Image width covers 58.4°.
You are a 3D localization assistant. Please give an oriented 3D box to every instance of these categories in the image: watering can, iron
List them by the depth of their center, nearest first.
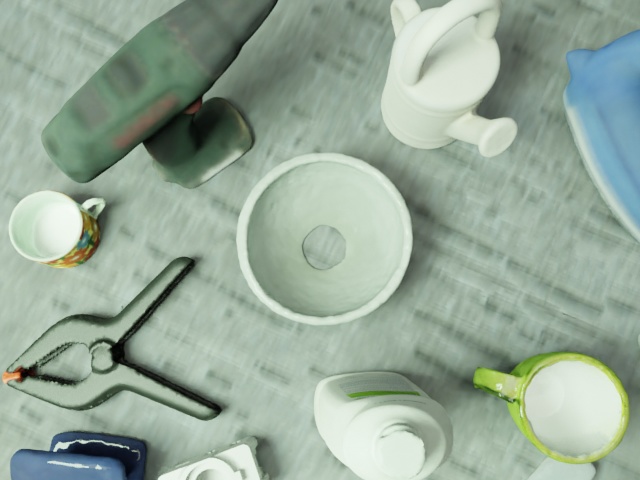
[{"bbox_3d":[0.120,-0.158,0.533,0.173,0.194,0.101,38,83,7],"label":"watering can"},{"bbox_3d":[0.338,-0.095,0.545,0.118,0.141,0.258,-18,81,-2],"label":"iron"}]

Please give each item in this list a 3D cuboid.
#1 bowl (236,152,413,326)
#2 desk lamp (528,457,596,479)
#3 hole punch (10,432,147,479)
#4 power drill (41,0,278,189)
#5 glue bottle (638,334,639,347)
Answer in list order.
[{"bbox_3d":[0.005,0.002,0.569,0.167,0.075,0.167,0,81,1],"label":"bowl"},{"bbox_3d":[0.198,0.280,0.449,0.118,0.213,0.203,43,84,8],"label":"desk lamp"},{"bbox_3d":[-0.221,0.237,0.526,0.108,0.091,0.101,5,81,2],"label":"hole punch"},{"bbox_3d":[-0.125,-0.126,0.525,0.230,0.208,0.075,-37,81,-5],"label":"power drill"},{"bbox_3d":[0.356,0.086,0.499,0.078,0.173,0.037,-20,80,-2],"label":"glue bottle"}]
